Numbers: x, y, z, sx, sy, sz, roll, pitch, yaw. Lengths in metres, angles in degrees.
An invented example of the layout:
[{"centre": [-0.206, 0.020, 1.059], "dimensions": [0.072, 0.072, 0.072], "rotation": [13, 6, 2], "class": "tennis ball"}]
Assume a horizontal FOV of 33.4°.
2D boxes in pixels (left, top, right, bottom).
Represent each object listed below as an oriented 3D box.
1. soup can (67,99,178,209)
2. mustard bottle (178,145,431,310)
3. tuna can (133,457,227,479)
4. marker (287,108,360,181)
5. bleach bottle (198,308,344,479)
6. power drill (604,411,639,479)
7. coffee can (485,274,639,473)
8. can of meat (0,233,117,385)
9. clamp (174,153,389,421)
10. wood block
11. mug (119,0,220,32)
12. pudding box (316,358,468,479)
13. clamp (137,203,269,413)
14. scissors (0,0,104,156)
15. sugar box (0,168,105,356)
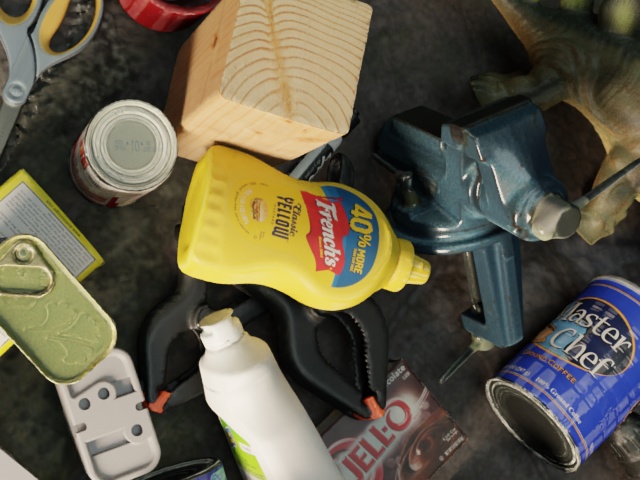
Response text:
[{"centre": [-0.147, -0.062, 0.790], "dimensions": [0.068, 0.102, 0.068], "rotation": [2, 85, -19], "class": "soup can"}, {"centre": [-0.005, 0.001, 0.794], "dimensions": [0.191, 0.058, 0.096], "rotation": [16, 64, -19], "class": "mustard bottle"}, {"centre": [-0.109, 0.191, 0.791], "dimensions": [0.086, 0.086, 0.034], "rotation": [-16, 90, -20], "class": "tuna can"}, {"centre": [-0.007, -0.065, 0.884], "dimensions": [0.020, 0.020, 0.121], "rotation": [43, 74, -12], "class": "marker"}, {"centre": [-0.025, 0.168, 0.795], "dimensions": [0.068, 0.103, 0.251], "rotation": [-30, 106, -27], "class": "bleach bottle"}, {"centre": [0.357, 0.171, 0.970], "dimensions": [0.187, 0.057, 0.184], "rotation": [-46, 108, -14], "class": "power drill"}, {"centre": [0.225, 0.112, 0.907], "dimensions": [0.140, 0.103, 0.103], "rotation": [-40, 99, -18], "class": "coffee can"}, {"centre": [-0.194, 0.044, 0.727], "dimensions": [0.057, 0.084, 0.102], "rotation": [-44, 107, -17], "class": "can of meat"}, {"centre": [0.003, 0.041, 0.841], "dimensions": [0.164, 0.036, 0.210], "rotation": [-34, 94, -26], "class": "clamp"}, {"centre": [-0.049, -0.112, 0.774], "dimensions": [0.090, 0.206, 0.091], "rotation": [15, 81, -18], "class": "wood block"}, {"centre": [-0.117, -0.221, 0.824], "dimensions": [0.093, 0.082, 0.117], "rotation": [-21, 93, -20], "class": "mug"}, {"centre": [0.051, 0.166, 0.874], "dimensions": [0.113, 0.039, 0.090], "rotation": [-42, 98, -18], "class": "pudding box"}, {"centre": [-0.081, 0.062, 0.838], "dimensions": [0.120, 0.039, 0.171], "rotation": [25, 79, -14], "class": "clamp"}, {"centre": [-0.242, -0.129, 0.808], "dimensions": [0.096, 0.016, 0.201], "rotation": [38, 75, -11], "class": "scissors"}, {"centre": [-0.253, 0.040, 0.775], "dimensions": [0.176, 0.048, 0.093], "rotation": [-43, 103, -15], "class": "sugar box"}]
